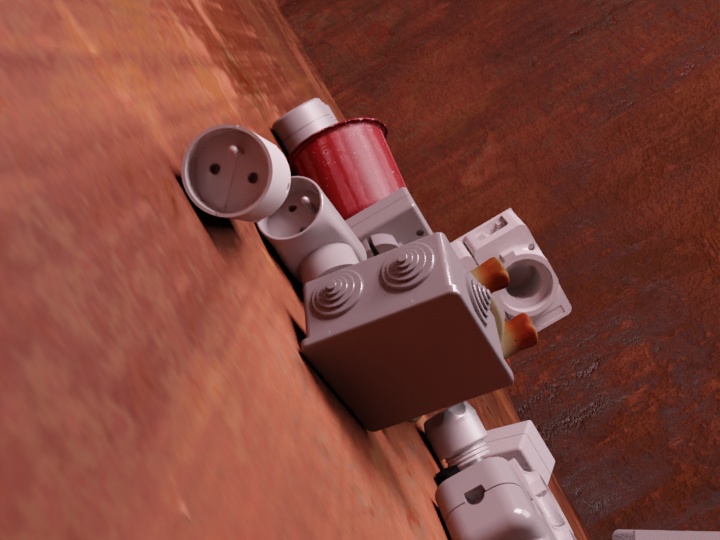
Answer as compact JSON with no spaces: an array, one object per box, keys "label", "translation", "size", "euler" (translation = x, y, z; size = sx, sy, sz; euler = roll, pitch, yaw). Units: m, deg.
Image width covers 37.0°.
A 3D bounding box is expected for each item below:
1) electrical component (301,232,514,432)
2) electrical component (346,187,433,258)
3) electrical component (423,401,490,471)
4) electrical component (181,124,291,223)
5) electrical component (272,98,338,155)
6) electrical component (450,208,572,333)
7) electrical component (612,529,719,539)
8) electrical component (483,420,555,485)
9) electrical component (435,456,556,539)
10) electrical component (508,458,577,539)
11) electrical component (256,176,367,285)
[{"label":"electrical component","translation":[0.025,0.034,0.580],"size":[0.099,0.100,0.048],"euler":[54,21,-43]},{"label":"electrical component","translation":[0.015,-0.010,0.793],"size":[0.047,0.083,0.075],"euler":[57,6,-26]},{"label":"electrical component","translation":[0.078,0.134,0.817],"size":[0.062,0.043,0.043],"euler":[62,6,11]},{"label":"electrical component","translation":[-0.058,-0.046,0.537],"size":[0.043,0.043,0.081],"euler":[60,5,2]},{"label":"electrical component","translation":[-0.039,-0.119,1.040],"size":[0.073,0.052,0.138],"euler":[59,5,-2]},{"label":"electrical component","translation":[0.089,0.029,0.903],"size":[0.089,0.150,0.061],"euler":[58,4,-17]},{"label":"electrical component","translation":[0.244,0.285,0.780],"size":[0.060,0.105,0.186],"euler":[116,-24,-75]},{"label":"electrical component","translation":[0.114,0.170,0.883],"size":[0.047,0.066,0.076],"euler":[58,34,-17]},{"label":"electrical component","translation":[0.094,0.174,0.691],"size":[0.095,0.054,0.059],"euler":[56,7,-39]},{"label":"electrical component","translation":[0.134,0.220,0.768],"size":[0.089,0.062,0.150],"euler":[54,8,-46]},{"label":"electrical component","translation":[-0.022,-0.006,0.650],"size":[0.079,0.043,0.077],"euler":[63,6,33]}]
